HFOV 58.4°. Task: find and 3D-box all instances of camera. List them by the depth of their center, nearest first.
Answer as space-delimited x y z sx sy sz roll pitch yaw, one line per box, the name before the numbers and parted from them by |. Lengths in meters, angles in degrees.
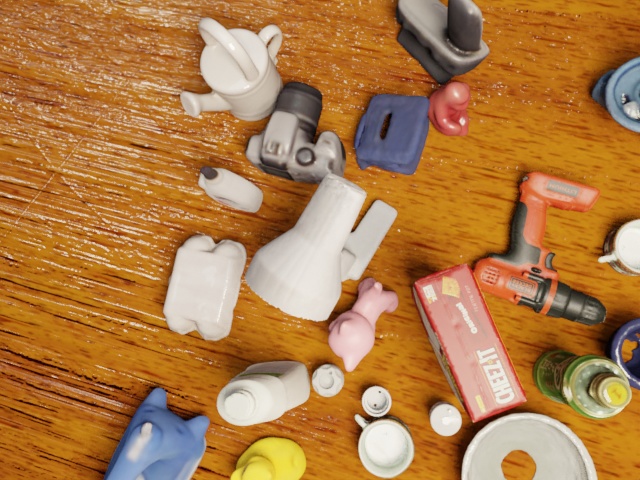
camera | -0.028 -0.161 0.848 0.143 0.101 0.137 15 84 10

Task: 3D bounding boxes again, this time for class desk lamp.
desk lamp | 0.007 0.003 0.761 0.117 0.213 0.203 30 87 11

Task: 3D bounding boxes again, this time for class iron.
iron | -0.264 0.342 0.783 0.118 0.141 0.258 28 86 11

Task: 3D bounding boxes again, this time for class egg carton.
egg carton | -0.169 0.069 0.848 0.107 0.069 0.150 10 83 9

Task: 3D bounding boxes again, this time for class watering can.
watering can | -0.124 -0.245 0.825 0.100 0.194 0.173 23 85 11

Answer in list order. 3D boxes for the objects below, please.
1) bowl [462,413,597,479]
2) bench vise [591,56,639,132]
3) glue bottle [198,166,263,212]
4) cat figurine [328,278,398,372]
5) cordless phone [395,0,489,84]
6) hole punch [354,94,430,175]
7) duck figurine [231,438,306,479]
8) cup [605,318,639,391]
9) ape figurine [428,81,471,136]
bowl | 0.266 0.309 0.752 0.167 0.075 0.167 -1 81 7
bench vise | 0.467 -0.177 0.724 0.207 0.220 0.121 29 86 11
glue bottle | -0.136 -0.078 0.813 0.078 0.173 0.037 13 83 10
cat figurine | 0.054 0.112 0.787 0.067 0.118 0.128 29 86 11
cordless phone | 0.173 -0.316 0.801 0.094 0.185 0.147 -45 78 -1
hole punch | 0.103 -0.156 0.835 0.101 0.091 0.109 15 84 10
duck figurine | -0.074 0.318 0.790 0.104 0.086 0.077 -17 80 5
cup | 0.425 0.145 0.745 0.117 0.095 0.092 -8 80 6
ape figurine | 0.193 -0.198 0.829 0.076 0.092 0.078 35 87 11
